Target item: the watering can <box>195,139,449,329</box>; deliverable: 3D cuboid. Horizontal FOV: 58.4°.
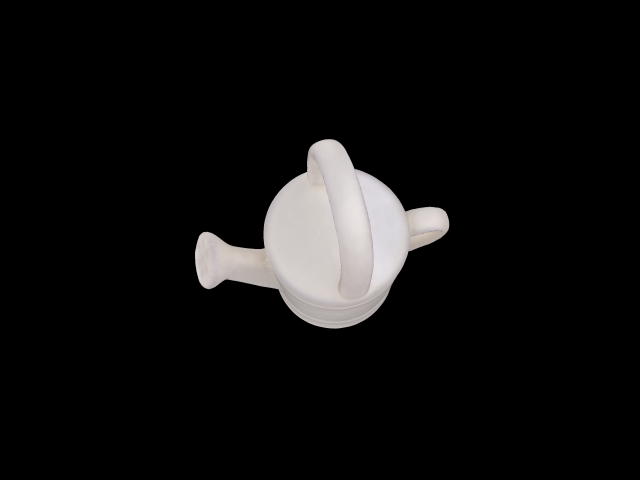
[{"bbox_3d":[0.004,0.004,0.399,0.173,0.194,0.101,-33,76,-9],"label":"watering can"}]
